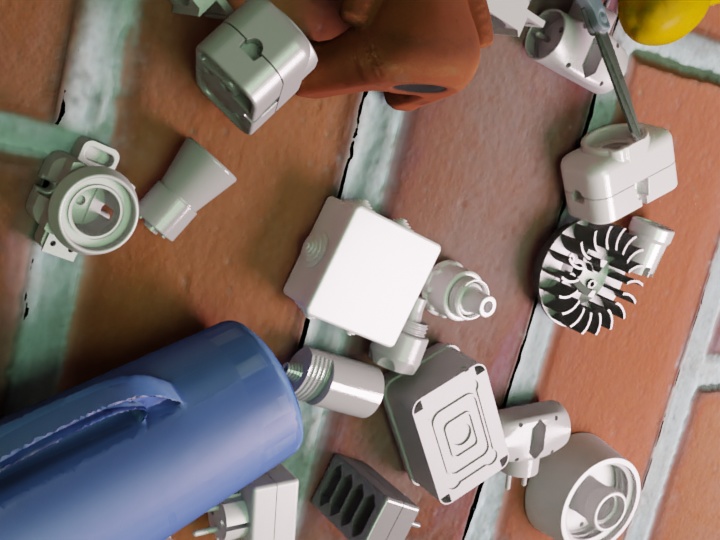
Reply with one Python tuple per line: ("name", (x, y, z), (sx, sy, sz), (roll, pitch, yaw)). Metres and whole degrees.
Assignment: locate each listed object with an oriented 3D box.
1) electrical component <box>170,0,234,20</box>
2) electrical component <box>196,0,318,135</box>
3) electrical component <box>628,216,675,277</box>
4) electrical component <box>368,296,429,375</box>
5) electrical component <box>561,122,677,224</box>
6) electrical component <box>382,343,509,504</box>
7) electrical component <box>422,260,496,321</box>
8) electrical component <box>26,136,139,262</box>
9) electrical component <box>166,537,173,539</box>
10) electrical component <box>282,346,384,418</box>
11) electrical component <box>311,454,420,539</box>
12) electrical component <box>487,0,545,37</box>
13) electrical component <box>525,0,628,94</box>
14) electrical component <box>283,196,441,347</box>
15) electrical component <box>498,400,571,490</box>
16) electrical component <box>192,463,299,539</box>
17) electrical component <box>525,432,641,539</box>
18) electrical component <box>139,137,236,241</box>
("electrical component", (-0.104, -0.202, 0.690), (0.063, 0.042, 0.081), (-47, 125, -12))
("electrical component", (-0.068, -0.134, 0.701), (0.053, 0.095, 0.059), (45, 79, -2))
("electrical component", (0.259, -0.021, 0.980), (0.040, 0.040, 0.046), (10, 107, -34))
("electrical component", (0.035, 0.050, 0.863), (0.043, 0.043, 0.062), (17, 96, -35))
("electrical component", (0.222, -0.088, 0.924), (0.095, 0.054, 0.059), (-27, 119, -22))
("electrical component", (0.070, 0.127, 0.902), (0.078, 0.057, 0.113), (-29, 120, -21))
("electrical component", (0.084, 0.021, 0.870), (0.048, 0.062, 0.048), (-12, 112, -32))
("electrical component", (-0.176, -0.042, 0.691), (0.058, 0.057, 0.078), (23, 94, -35))
("electrical component", (-0.178, 0.232, 0.782), (0.061, 0.062, 0.096), (42, 83, -35))
("electrical component", (-0.026, 0.086, 0.837), (0.081, 0.043, 0.043), (20, 95, -35))
("electrical component", (0.017, 0.196, 0.877), (0.076, 0.083, 0.047), (25, 92, -35))
("electrical component", (0.105, -0.216, 0.815), (0.081, 0.042, 0.063), (23, 92, -36))
("electrical component", (0.182, -0.193, 0.870), (0.077, 0.043, 0.079), (19, 96, -35))
("electrical component", (0.000, 0.000, 0.820), (0.100, 0.048, 0.099), (24, 93, -35))
("electrical component", (0.144, 0.160, 0.968), (0.077, 0.043, 0.079), (-6, 109, -30))
("electrical component", (-0.093, 0.187, 0.828), (0.077, 0.047, 0.065), (-5, 109, -30))
("electrical component", (0.218, 0.216, 1.023), (0.108, 0.060, 0.108), (-11, 112, -28))
("electrical component", (-0.122, -0.052, 0.732), (0.065, 0.044, 0.044), (-49, 125, -3))
